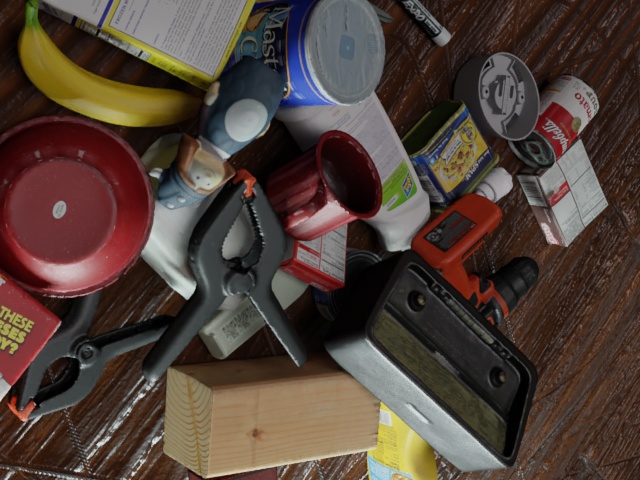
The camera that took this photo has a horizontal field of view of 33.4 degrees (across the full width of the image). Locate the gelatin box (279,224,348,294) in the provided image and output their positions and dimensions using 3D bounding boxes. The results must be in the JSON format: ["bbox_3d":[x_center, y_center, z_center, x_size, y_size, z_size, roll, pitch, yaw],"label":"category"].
[{"bbox_3d":[-0.007,0.001,1.101,0.073,0.030,0.089,29,52,-36],"label":"gelatin box"}]

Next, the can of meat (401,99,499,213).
[{"bbox_3d":[0.141,-0.095,1.197,0.102,0.058,0.084,-47,119,-21],"label":"can of meat"}]

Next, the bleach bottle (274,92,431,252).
[{"bbox_3d":[0.049,-0.070,1.131,0.102,0.068,0.250,-45,123,-21],"label":"bleach bottle"}]

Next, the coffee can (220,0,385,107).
[{"bbox_3d":[-0.025,-0.175,0.999,0.102,0.141,0.103,-5,97,-47],"label":"coffee can"}]

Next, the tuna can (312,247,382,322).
[{"bbox_3d":[0.033,0.051,1.156,0.085,0.034,0.086,-6,101,-35],"label":"tuna can"}]

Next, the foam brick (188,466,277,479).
[{"bbox_3d":[-0.089,0.255,1.089,0.078,0.053,0.051,-10,103,-33],"label":"foam brick"}]

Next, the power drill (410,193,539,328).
[{"bbox_3d":[0.176,0.037,1.209,0.184,0.057,0.187,-40,138,-20],"label":"power drill"}]

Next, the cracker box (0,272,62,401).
[{"bbox_3d":[-0.344,0.100,0.866,0.164,0.072,0.213,46,70,-33],"label":"cracker box"}]

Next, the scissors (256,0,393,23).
[{"bbox_3d":[-0.010,-0.247,1.087,0.201,0.016,0.096,36,77,-34],"label":"scissors"}]

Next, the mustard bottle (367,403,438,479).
[{"bbox_3d":[0.091,0.247,1.190,0.058,0.096,0.192,-12,104,-35],"label":"mustard bottle"}]

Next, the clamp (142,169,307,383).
[{"bbox_3d":[-0.070,0.039,0.993,0.164,0.036,0.210,4,110,-28],"label":"clamp"}]

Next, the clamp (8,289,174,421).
[{"bbox_3d":[-0.221,0.087,0.973,0.171,0.039,0.120,-42,118,-23],"label":"clamp"}]

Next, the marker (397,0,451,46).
[{"bbox_3d":[0.101,-0.256,1.164,0.121,0.020,0.020,40,74,-34],"label":"marker"}]

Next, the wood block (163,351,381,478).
[{"bbox_3d":[-0.045,0.172,1.084,0.205,0.090,0.091,-1,99,-36],"label":"wood block"}]

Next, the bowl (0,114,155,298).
[{"bbox_3d":[-0.220,-0.026,0.910,0.162,0.055,0.162,-1,97,-13],"label":"bowl"}]

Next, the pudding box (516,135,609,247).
[{"bbox_3d":[0.305,-0.062,1.333,0.090,0.039,0.113,-42,120,-22],"label":"pudding box"}]

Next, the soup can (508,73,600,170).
[{"bbox_3d":[0.281,-0.143,1.284,0.102,0.069,0.068,-47,121,-21],"label":"soup can"}]

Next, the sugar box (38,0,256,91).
[{"bbox_3d":[-0.155,-0.211,0.936,0.176,0.048,0.093,25,81,-12],"label":"sugar box"}]

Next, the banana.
[{"bbox_3d":[-0.194,-0.137,0.945,0.070,0.037,0.197,-37,139,26],"label":"banana"}]

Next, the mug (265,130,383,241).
[{"bbox_3d":[-0.004,-0.043,1.032,0.093,0.082,0.117,54,37,-13],"label":"mug"}]
